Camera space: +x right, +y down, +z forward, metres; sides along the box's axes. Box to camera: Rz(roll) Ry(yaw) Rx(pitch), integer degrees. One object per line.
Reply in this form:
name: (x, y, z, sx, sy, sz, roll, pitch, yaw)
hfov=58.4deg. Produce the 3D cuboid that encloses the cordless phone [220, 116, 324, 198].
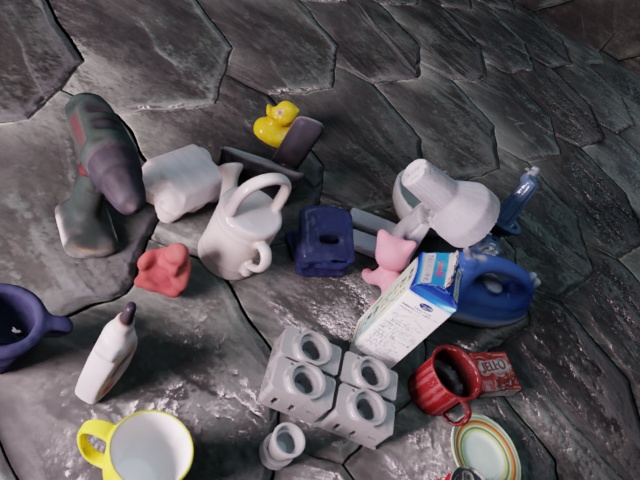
cordless phone: (-0.084, -0.157, 0.986, 0.148, 0.185, 0.094, 14, 47, -22)

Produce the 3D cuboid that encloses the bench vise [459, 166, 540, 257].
bench vise: (0.370, -0.034, 1.147, 0.122, 0.219, 0.207, 18, 45, -19)

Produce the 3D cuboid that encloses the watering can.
watering can: (-0.112, -0.038, 0.857, 0.172, 0.194, 0.101, 46, 43, 10)

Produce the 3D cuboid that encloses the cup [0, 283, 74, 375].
cup: (-0.347, 0.111, 0.647, 0.118, 0.095, 0.091, 7, 50, -28)

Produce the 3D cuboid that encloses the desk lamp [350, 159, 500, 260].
desk lamp: (0.185, -0.044, 1.040, 0.204, 0.213, 0.118, 20, 45, -17)

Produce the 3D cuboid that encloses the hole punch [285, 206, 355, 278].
hole punch: (0.009, 0.003, 0.975, 0.109, 0.091, 0.101, 2, 52, -32)

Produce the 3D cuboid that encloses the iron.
iron: (0.324, 0.082, 1.073, 0.259, 0.141, 0.118, 15, 47, -22)

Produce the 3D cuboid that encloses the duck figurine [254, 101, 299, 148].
duck figurine: (-0.070, -0.235, 1.137, 0.105, 0.086, 0.077, 16, 46, -21)

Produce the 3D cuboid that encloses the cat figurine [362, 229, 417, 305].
cat figurine: (0.129, 0.049, 0.993, 0.067, 0.117, 0.127, 3, 52, -30)

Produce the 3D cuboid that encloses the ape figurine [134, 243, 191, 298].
ape figurine: (-0.210, 0.036, 0.803, 0.076, 0.092, 0.077, -23, 68, -43)

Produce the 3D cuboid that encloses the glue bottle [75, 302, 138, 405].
glue bottle: (-0.234, 0.121, 0.653, 0.037, 0.173, 0.078, 32, 43, -4)

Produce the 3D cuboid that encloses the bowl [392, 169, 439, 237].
bowl: (0.211, -0.065, 1.178, 0.168, 0.074, 0.167, 18, 46, -19)

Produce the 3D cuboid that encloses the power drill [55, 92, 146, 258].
power drill: (-0.292, -0.072, 0.759, 0.076, 0.208, 0.229, -7, 57, -36)

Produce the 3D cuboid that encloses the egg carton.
egg carton: (-0.220, -0.093, 0.928, 0.107, 0.069, 0.151, 45, 43, 9)
